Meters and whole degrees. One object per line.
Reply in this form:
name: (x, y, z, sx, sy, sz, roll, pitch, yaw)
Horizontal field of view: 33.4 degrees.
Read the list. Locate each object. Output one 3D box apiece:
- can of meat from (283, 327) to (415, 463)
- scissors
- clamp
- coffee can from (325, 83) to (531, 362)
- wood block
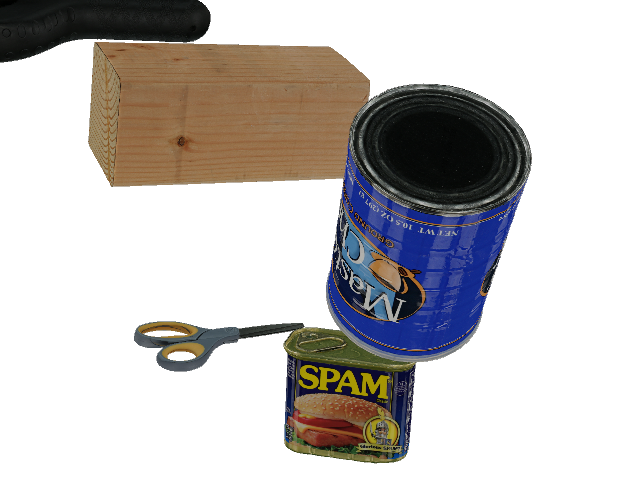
can of meat: (0.022, 0.119, 0.817, 0.102, 0.084, 0.057, 6, 16, 11)
scissors: (-0.104, 0.115, 1.184, 0.201, 0.016, 0.096, 3, 27, -17)
clamp: (-0.163, -0.139, 0.622, 0.171, 0.039, 0.120, -11, 31, -29)
coffee can: (0.060, -0.008, 0.641, 0.102, 0.103, 0.140, 0, -40, -6)
wood block: (-0.075, -0.104, 0.869, 0.205, 0.091, 0.090, -3, 30, -24)
